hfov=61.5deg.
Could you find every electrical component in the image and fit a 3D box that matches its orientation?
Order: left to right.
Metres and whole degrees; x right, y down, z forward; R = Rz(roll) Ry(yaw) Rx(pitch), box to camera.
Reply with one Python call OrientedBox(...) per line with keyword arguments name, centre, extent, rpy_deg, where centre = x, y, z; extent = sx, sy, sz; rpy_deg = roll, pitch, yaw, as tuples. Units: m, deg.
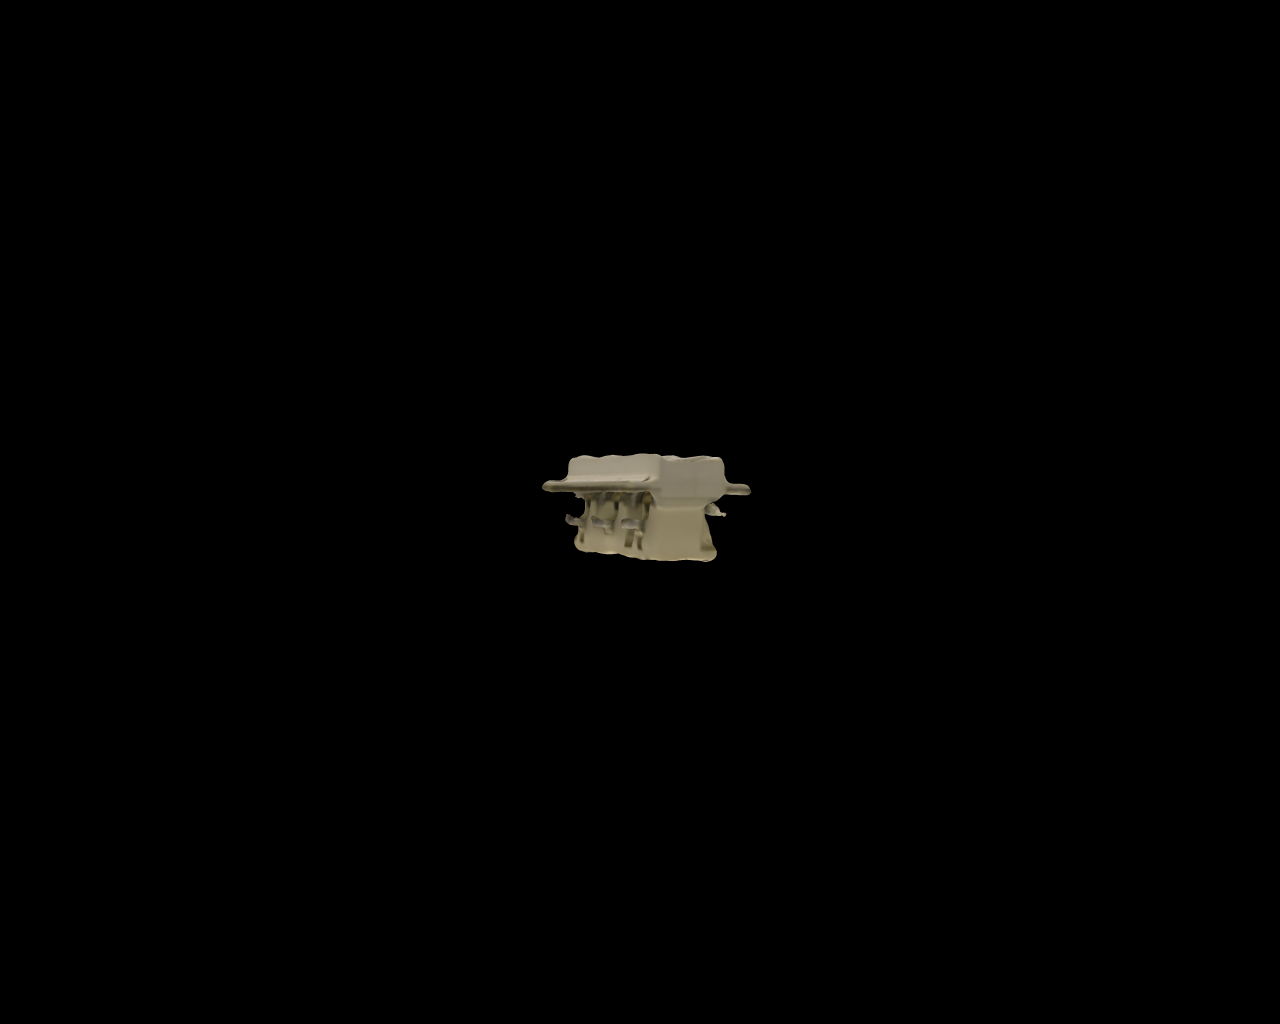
OrientedBox(name="electrical component", centre=(0.001, -0.003, 0.650), extent=(0.079, 0.063, 0.121), rpy_deg=(-1, 3, -28))
